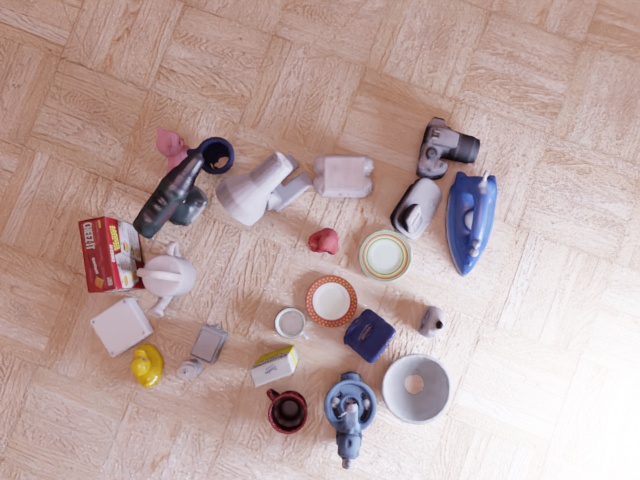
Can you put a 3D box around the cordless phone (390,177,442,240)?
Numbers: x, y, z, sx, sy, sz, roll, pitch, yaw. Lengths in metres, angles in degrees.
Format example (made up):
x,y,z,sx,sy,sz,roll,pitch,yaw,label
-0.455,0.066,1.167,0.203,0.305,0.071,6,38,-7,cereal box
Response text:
x,y,z,sx,sy,sz,roll,pitch,yaw,label
0.233,-0.081,1.346,0.094,0.185,0.148,29,87,4,cordless phone

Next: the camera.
x,y,z,sx,sy,sz,roll,pitch,yaw,label
0.314,-0.218,1.395,0.136,0.101,0.143,14,86,3,camera

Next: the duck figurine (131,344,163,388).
x,y,z,sx,sy,sz,roll,pitch,yaw,label
-0.427,0.309,1.387,0.077,0.086,0.104,-8,86,1,duck figurine

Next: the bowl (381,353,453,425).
x,y,z,sx,sy,sz,roll,pitch,yaw,label
0.228,0.351,1.371,0.167,0.075,0.167,0,86,2,bowl

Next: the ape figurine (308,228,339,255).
x,y,z,sx,sy,sz,roll,pitch,yaw,label
0.013,0.005,1.393,0.078,0.092,0.076,42,88,4,ape figurine

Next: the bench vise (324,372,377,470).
x,y,z,sx,sy,sz,roll,pitch,yaw,label
0.079,0.416,1.298,0.121,0.220,0.207,-15,85,1,bench vise

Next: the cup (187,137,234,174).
x,y,z,sx,sy,sz,roll,pitch,yaw,label
-0.263,-0.201,1.414,0.117,0.095,0.092,6,86,2,cup

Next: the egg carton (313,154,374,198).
x,y,z,sx,sy,sz,roll,pitch,yaw,label
0.058,-0.158,1.414,0.150,0.069,0.107,0,86,2,egg carton

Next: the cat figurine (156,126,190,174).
x,y,z,sx,sy,sz,roll,pitch,yaw,label
-0.364,-0.213,1.406,0.067,0.118,0.128,-5,86,2,cat figurine

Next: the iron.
x,y,z,sx,sy,sz,roll,pitch,yaw,label
0.368,-0.040,1.361,0.118,0.141,0.258,6,86,2,iron

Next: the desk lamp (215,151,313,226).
x,y,z,sx,sy,sz,roll,pitch,yaw,label
-0.130,-0.128,1.345,0.203,0.213,0.118,-40,85,-1,desk lamp

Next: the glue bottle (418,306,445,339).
x,y,z,sx,sy,sz,roll,pitch,yaw,label
0.267,0.195,1.331,0.037,0.173,0.078,25,87,4,glue bottle

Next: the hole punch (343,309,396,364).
x,y,z,sx,sy,sz,roll,pitch,yaw,label
0.117,0.230,1.374,0.101,0.091,0.109,37,88,4,hole punch

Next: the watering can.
x,y,z,sx,sy,sz,roll,pitch,yaw,label
-0.363,0.092,1.346,0.101,0.194,0.173,-12,86,1,watering can

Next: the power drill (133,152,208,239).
x,y,z,sx,sy,sz,roll,pitch,yaw,label
-0.336,-0.099,1.352,0.075,0.208,0.230,40,88,4,power drill
